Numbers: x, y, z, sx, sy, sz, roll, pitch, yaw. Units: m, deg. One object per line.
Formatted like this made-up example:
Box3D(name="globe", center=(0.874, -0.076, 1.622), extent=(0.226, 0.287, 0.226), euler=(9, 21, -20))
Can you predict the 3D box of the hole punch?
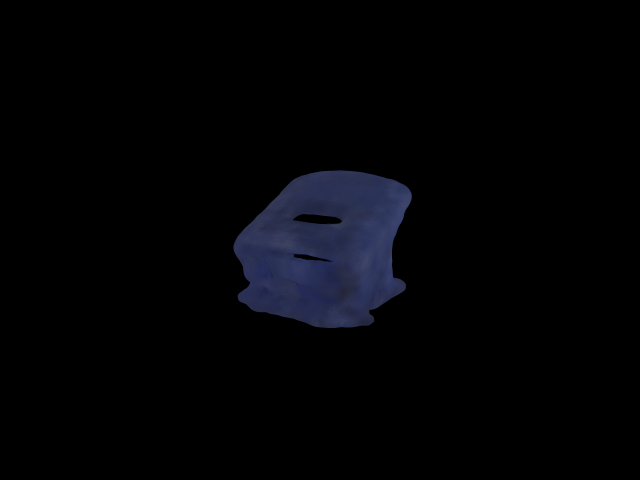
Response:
Box3D(name="hole punch", center=(0.004, 0.001, 0.400), extent=(0.108, 0.091, 0.101), euler=(8, 16, 31))
